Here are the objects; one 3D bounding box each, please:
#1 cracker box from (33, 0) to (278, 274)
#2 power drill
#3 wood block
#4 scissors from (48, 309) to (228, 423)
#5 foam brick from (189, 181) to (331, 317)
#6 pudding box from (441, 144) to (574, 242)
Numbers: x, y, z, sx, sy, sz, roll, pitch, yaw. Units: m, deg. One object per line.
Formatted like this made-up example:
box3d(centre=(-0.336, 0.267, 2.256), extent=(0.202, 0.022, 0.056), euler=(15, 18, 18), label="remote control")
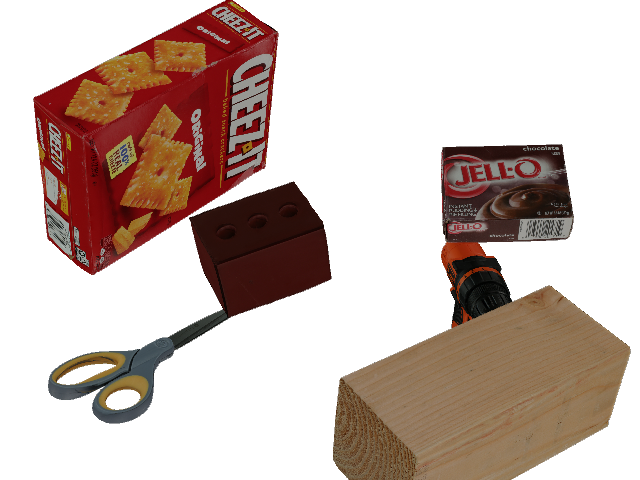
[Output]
box3d(centre=(-0.135, -0.088, 0.916), extent=(0.072, 0.164, 0.213), euler=(38, 53, 24), label="cracker box")
box3d(centre=(0.169, 0.108, 1.149), extent=(0.057, 0.188, 0.184), euler=(-2, 24, -4), label="power drill")
box3d(centre=(0.120, 0.123, 0.799), extent=(0.205, 0.090, 0.091), euler=(-20, 42, -29), label="wood block")
box3d(centre=(-0.135, 0.107, 0.929), extent=(0.201, 0.016, 0.096), euler=(-15, 37, -33), label="scissors")
box3d(centre=(-0.039, 0.006, 0.706), extent=(0.078, 0.051, 0.053), euler=(-20, 43, -14), label="foam brick")
box3d(centre=(0.166, -0.043, 0.965), extent=(0.113, 0.090, 0.039), euler=(0, -38, 3), label="pudding box")
